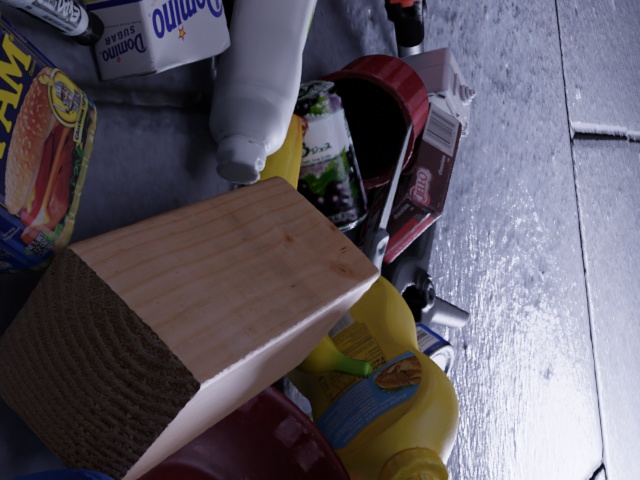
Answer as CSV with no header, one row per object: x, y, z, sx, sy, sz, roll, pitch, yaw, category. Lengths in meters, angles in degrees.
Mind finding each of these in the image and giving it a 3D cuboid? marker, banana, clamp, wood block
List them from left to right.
-0.132,-0.115,0.529,0.121,0.020,0.020,-4,89,-84,marker
-0.062,0.040,0.566,0.090,0.091,0.205,44,27,10,wood block
-0.021,0.011,0.709,0.037,0.070,0.198,47,24,-67,banana
0.073,-0.217,0.937,0.171,0.039,0.120,36,40,-86,clamp
0.086,0.052,0.951,0.209,0.036,0.164,-54,133,-50,clamp

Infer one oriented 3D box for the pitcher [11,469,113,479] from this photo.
-0.088,0.223,0.467,0.149,0.145,0.243,-53,129,-65,pitcher

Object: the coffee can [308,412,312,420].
0.040,0.196,0.760,0.102,0.103,0.140,-51,130,-54,coffee can

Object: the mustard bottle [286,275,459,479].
0.038,0.106,0.687,0.058,0.096,0.192,48,8,-34,mustard bottle

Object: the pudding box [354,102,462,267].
0.073,-0.045,0.886,0.039,0.090,0.113,30,50,-12,pudding box

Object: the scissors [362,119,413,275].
0.030,0.016,0.788,0.096,0.016,0.202,-38,144,-45,scissors

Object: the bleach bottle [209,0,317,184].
-0.030,-0.156,0.707,0.103,0.068,0.250,108,-8,-64,bleach bottle

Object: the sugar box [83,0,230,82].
-0.104,-0.186,0.610,0.093,0.048,0.176,-38,118,-59,sugar box

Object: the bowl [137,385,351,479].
-0.052,0.147,0.592,0.162,0.055,0.162,33,29,-21,bowl

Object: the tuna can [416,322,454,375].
0.072,0.111,0.869,0.086,0.034,0.086,-39,149,-30,tuna can

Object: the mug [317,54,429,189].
0.036,-0.086,0.833,0.081,0.093,0.117,-51,151,-60,mug

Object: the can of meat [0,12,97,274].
-0.150,-0.045,0.481,0.083,0.058,0.102,47,45,-53,can of meat
